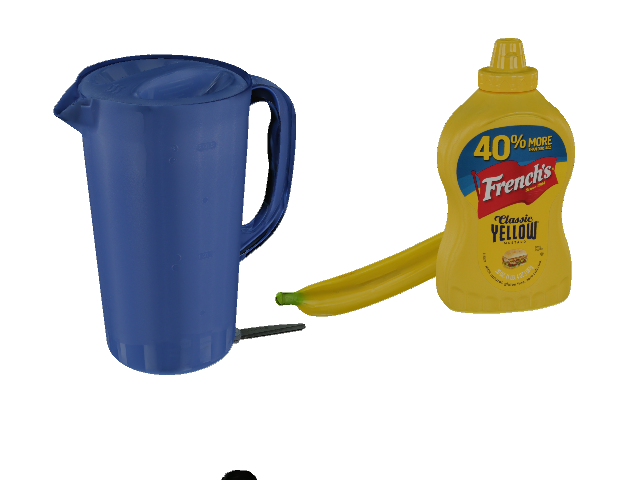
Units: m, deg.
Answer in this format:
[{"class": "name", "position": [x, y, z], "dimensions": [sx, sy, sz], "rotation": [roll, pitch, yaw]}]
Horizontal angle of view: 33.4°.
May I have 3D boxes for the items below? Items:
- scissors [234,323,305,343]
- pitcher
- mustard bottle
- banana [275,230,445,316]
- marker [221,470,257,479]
[{"class": "scissors", "position": [-0.103, 0.116, 1.185], "dimensions": [0.201, 0.016, 0.096], "rotation": [3, 26, -17]}, {"class": "pitcher", "position": [-0.112, -0.021, 0.856], "dimensions": [0.149, 0.243, 0.144], "rotation": [11, 27, 18]}, {"class": "mustard bottle", "position": [0.131, -0.046, 0.756], "dimensions": [0.096, 0.192, 0.058], "rotation": [-4, 18, -5]}, {"class": "banana", "position": [0.060, 0.033, 0.977], "dimensions": [0.198, 0.037, 0.069], "rotation": [-22, -9, 9]}, {"class": "marker", "position": [-0.048, 0.129, 0.417], "dimensions": [0.020, 0.020, 0.121], "rotation": [0, 24, 17]}]
